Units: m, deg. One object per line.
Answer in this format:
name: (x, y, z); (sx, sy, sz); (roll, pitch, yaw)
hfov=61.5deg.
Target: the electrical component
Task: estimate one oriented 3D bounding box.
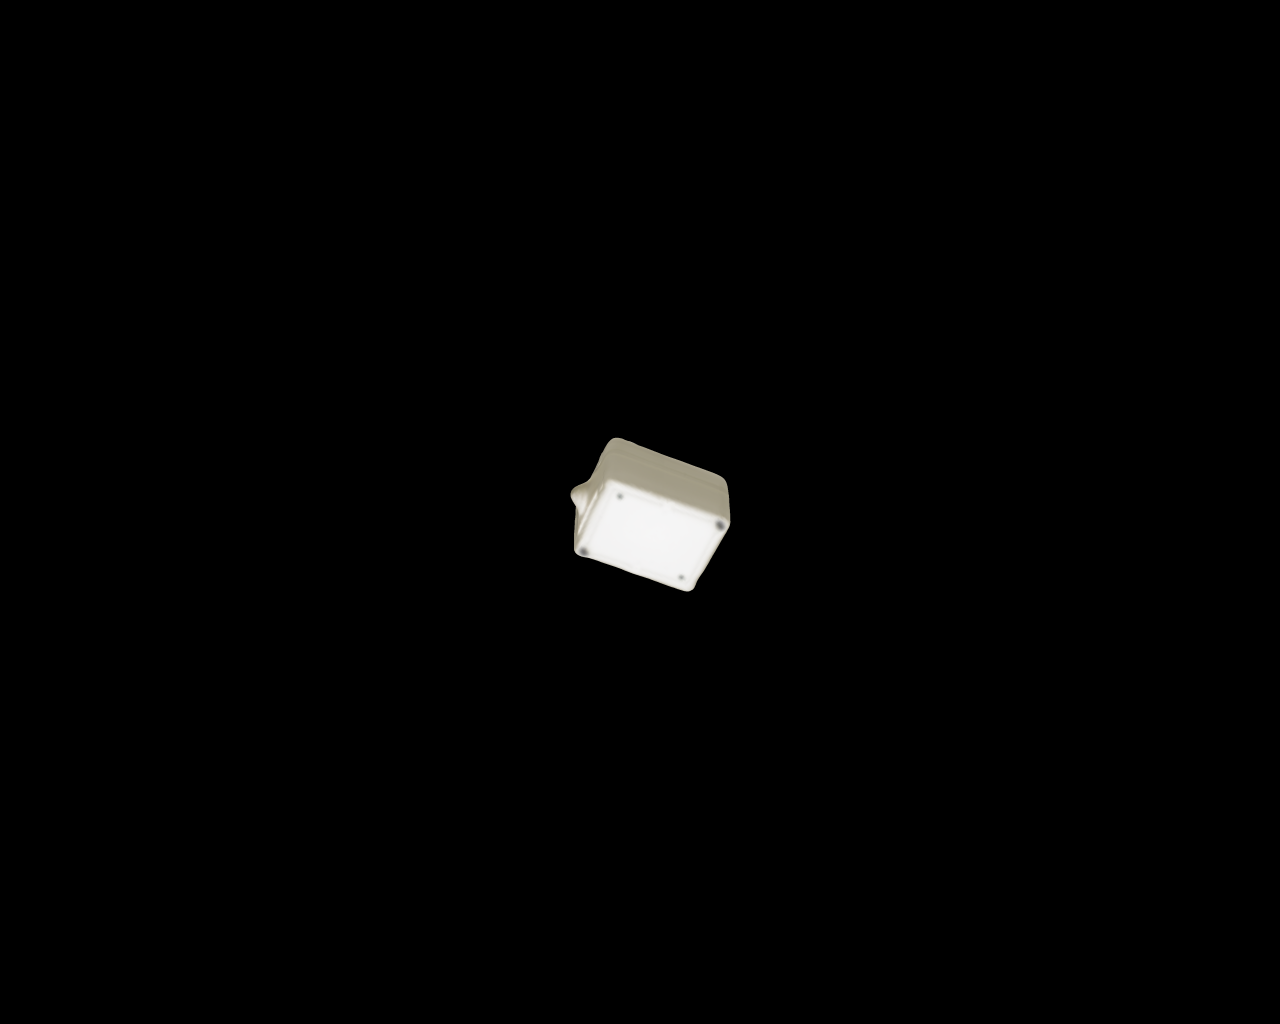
electrical component: (0.001, -0.003, 0.650); (0.096, 0.061, 0.061); (20, 31, -13)
